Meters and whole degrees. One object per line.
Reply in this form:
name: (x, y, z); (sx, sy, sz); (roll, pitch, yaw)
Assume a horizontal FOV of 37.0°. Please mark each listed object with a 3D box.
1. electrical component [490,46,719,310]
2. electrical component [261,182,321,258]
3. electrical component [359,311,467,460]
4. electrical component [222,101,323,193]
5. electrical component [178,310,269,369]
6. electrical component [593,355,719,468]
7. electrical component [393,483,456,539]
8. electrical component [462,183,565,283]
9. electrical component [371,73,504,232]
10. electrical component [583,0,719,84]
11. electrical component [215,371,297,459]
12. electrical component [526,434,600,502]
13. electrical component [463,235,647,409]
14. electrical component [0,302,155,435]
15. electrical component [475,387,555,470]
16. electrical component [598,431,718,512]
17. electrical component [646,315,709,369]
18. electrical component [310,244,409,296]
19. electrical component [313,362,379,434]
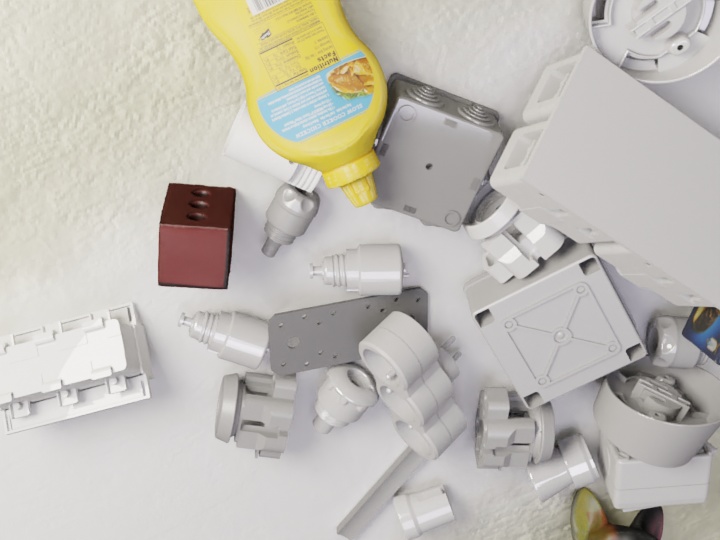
electrical component: (0.197, -0.061, 0.777); (0.186, 0.060, 0.105); (30, 79, -17)
electrical component: (-0.057, -0.036, 0.819); (0.035, 0.035, 0.061); (25, 116, -15)
electrical component: (0.056, 0.084, 0.873); (0.074, 0.052, 0.138); (-42, 132, -22)
electrical component: (-0.055, -0.088, 0.787); (0.081, 0.043, 0.043); (22, 115, -14)
electrical component: (-0.107, 0.051, 0.860); (0.078, 0.040, 0.040); (19, 115, -12)
electrical component: (0.243, 0.111, 0.877); (0.099, 0.099, 0.064); (14, 123, -10)
electrical component: (0.057, 0.213, 0.954); (0.046, 0.040, 0.040); (-20, 117, 2)
electrical component: (0.115, -0.036, 0.815); (0.057, 0.058, 0.078); (40, 111, -23)
electrical component: (0.049, -0.084, 0.791); (0.100, 0.048, 0.099); (19, 115, -12)
electrical component: (0.205, -0.179, 0.739); (0.099, 0.064, 0.099); (-1, 118, -2)
electrical component: (-0.088, 0.116, 0.885); (0.057, 0.058, 0.078); (9, 117, -11)
electrical component: (0.175, 0.171, 0.934); (0.055, 0.045, 0.045); (-23, 116, 9)
electrical component: (0.155, 0.039, 0.856); (0.109, 0.056, 0.108); (-27, 115, 12)
electrical component: (-0.233, 0.076, 0.846); (0.121, 0.063, 0.078); (-15, 77, 5)
electrical component: (0.130, 0.134, 0.904); (0.057, 0.058, 0.078); (1, 127, -3)
electrical component: (0.259, 0.166, 0.925); (0.096, 0.061, 0.061); (-4, 118, -1)
electrical component: (0.270, 0.060, 0.881); (0.062, 0.043, 0.043); (5, 117, -7)
electrical component: (0.000, 0.000, 0.838); (0.078, 0.040, 0.040); (-1, 118, -2)
electrical component: (-0.017, 0.110, 0.894); (0.048, 0.048, 0.062); (27, 120, -16)
